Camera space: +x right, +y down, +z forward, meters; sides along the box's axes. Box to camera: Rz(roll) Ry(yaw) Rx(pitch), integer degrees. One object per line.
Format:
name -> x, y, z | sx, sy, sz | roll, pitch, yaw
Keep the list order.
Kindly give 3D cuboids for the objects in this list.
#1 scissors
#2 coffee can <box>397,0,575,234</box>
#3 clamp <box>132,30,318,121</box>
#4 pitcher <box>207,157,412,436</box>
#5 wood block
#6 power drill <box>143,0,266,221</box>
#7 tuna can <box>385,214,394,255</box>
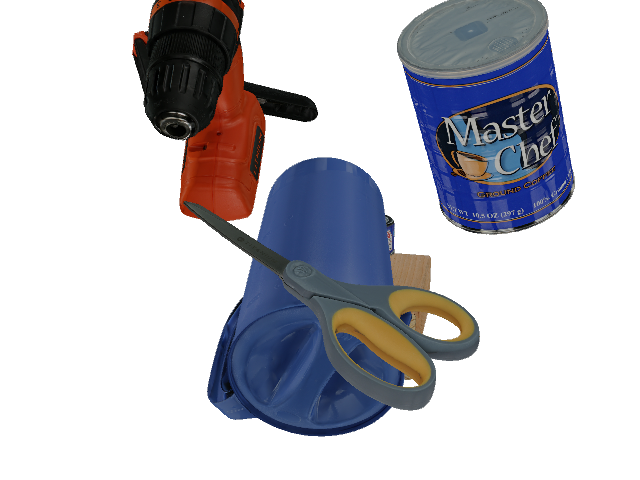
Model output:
scissors -> 0.009, 0.022, 0.600 | 0.096, 0.016, 0.202 | -14, 41, -30
coffee can -> 0.120, -0.090, 0.759 | 0.103, 0.140, 0.103 | -13, 37, 10
clamp -> -0.088, -0.129, 0.934 | 0.120, 0.171, 0.039 | -36, -12, -35
pitcher -> -0.008, 0.039, 0.892 | 0.149, 0.145, 0.242 | 6, 35, -2
wood block -> 0.088, 0.092, 1.383 | 0.091, 0.090, 0.206 | 5, 20, 9
power drill -> -0.071, -0.095, 0.683 | 0.057, 0.184, 0.188 | 5, -35, 2
tuna can -> 0.031, -0.005, 1.061 | 0.086, 0.034, 0.086 | 0, 13, 0
